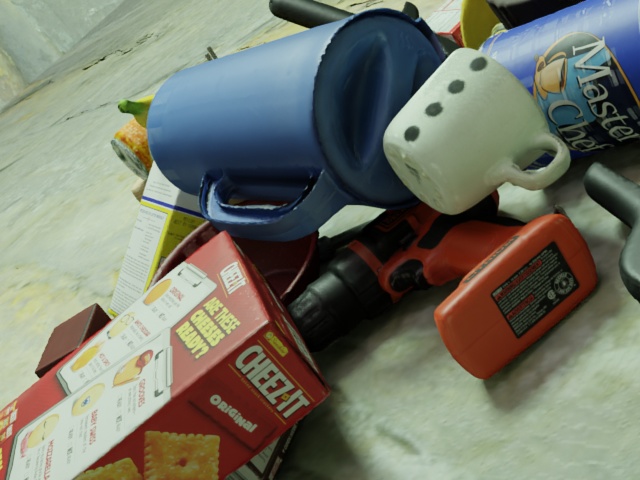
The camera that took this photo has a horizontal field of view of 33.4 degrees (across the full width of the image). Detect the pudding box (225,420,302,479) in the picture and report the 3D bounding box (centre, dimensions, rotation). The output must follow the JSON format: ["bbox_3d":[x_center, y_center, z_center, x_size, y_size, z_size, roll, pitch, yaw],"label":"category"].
[{"bbox_3d":[-0.067,0.131,0.702,0.114,0.039,0.090,-21,28,35],"label":"pudding box"}]

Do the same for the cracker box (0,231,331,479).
[{"bbox_3d":[-0.109,0.108,0.667,0.214,0.072,0.164,-39,24,1],"label":"cracker box"}]

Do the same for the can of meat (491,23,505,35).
[{"bbox_3d":[0.167,-0.136,0.863,0.102,0.057,0.083,-6,39,51],"label":"can of meat"}]

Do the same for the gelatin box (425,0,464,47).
[{"bbox_3d":[0.144,-0.224,1.100,0.073,0.030,0.089,-44,23,-13],"label":"gelatin box"}]

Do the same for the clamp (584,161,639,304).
[{"bbox_3d":[0.196,-0.008,0.592,0.120,0.039,0.171,-20,28,37],"label":"clamp"}]

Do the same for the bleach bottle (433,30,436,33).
[{"bbox_3d":[0.013,-0.149,1.107,0.251,0.068,0.102,-26,25,19],"label":"bleach bottle"}]

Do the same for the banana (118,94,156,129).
[{"bbox_3d":[-0.087,-0.136,0.975,0.197,0.037,0.070,-21,3,-12],"label":"banana"}]

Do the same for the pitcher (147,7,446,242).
[{"bbox_3d":[-0.030,-0.079,0.786,0.148,0.145,0.243,-10,7,-39],"label":"pitcher"}]

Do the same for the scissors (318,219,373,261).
[{"bbox_3d":[-0.006,0.001,0.893,0.202,0.016,0.096,-32,27,13],"label":"scissors"}]

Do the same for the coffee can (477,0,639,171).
[{"bbox_3d":[0.189,-0.111,0.718,0.141,0.102,0.102,-15,31,43],"label":"coffee can"}]

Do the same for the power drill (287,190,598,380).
[{"bbox_3d":[0.071,0.026,0.683,0.184,0.057,0.188,-40,23,-9],"label":"power drill"}]

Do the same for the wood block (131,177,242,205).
[{"bbox_3d":[-0.070,-0.074,1.039,0.206,0.090,0.090,-22,27,31],"label":"wood block"}]

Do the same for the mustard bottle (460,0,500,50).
[{"bbox_3d":[0.176,-0.237,0.992,0.058,0.096,0.191,-1,36,22],"label":"mustard bottle"}]

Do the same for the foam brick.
[{"bbox_3d":[-0.209,0.104,0.945,0.051,0.053,0.078,-30,22,15],"label":"foam brick"}]

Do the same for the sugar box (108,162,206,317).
[{"bbox_3d":[-0.135,-0.005,0.951,0.093,0.048,0.176,19,89,62],"label":"sugar box"}]

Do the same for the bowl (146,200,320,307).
[{"bbox_3d":[-0.058,0.040,0.826,0.162,0.055,0.162,-24,35,19],"label":"bowl"}]

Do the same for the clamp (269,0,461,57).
[{"bbox_3d":[0.073,-0.183,0.971,0.164,0.036,0.210,-8,33,-36],"label":"clamp"}]
